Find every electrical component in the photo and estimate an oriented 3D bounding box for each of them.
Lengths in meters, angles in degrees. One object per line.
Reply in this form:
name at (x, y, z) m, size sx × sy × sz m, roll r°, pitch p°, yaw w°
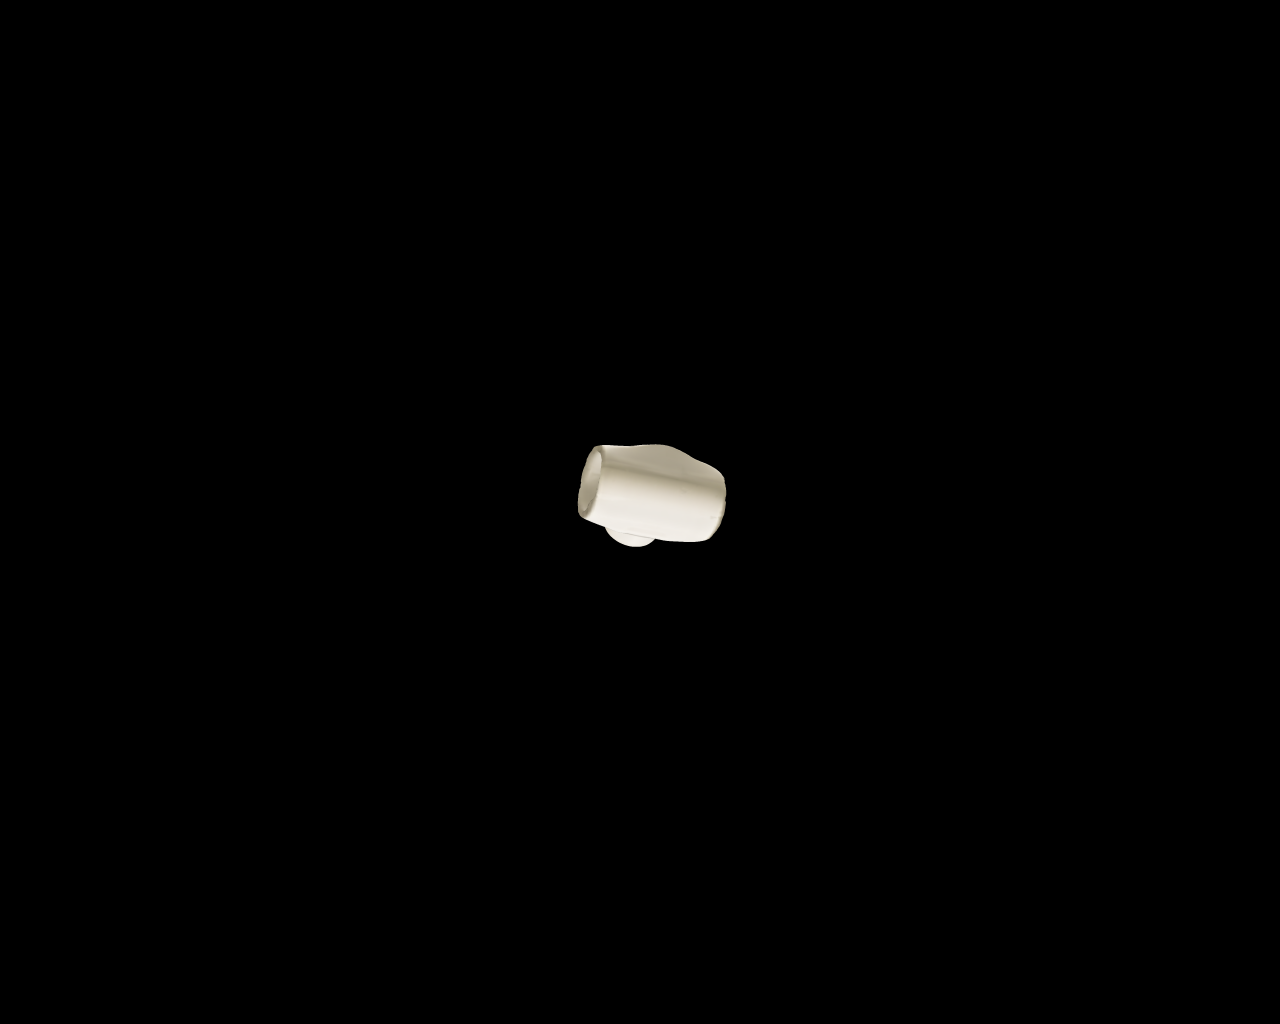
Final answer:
electrical component at (0.001, -0.003, 0.650) m, size 0.077 × 0.043 × 0.079 m, roll 11°, pitch -32°, yaw -18°
